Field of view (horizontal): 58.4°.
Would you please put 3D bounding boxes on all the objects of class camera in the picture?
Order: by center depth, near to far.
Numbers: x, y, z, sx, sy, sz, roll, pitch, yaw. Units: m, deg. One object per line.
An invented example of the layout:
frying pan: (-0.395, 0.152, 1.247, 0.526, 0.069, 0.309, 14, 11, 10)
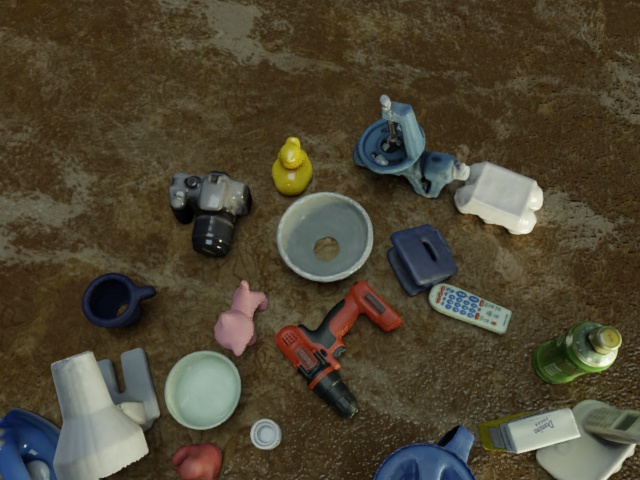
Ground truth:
camera: (-0.203, -0.048, 1.020, 0.143, 0.101, 0.137, 5, 69, 4)

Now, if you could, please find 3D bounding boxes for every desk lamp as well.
desk lamp: (-0.321, 0.254, 0.847, 0.118, 0.213, 0.203, -19, 70, -6)

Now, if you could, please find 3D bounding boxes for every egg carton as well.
egg carton: (0.323, -0.076, 1.036, 0.150, 0.069, 0.107, 23, 71, 10)

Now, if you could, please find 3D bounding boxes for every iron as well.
iron: (-0.429, 0.349, 0.852, 0.119, 0.141, 0.258, -39, 73, -12)

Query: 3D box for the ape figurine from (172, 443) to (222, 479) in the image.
ape figurine: (-0.189, 0.346, 0.874, 0.076, 0.092, 0.077, -31, 71, -10)

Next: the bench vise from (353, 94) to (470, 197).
bench vise: (0.162, -0.173, 0.996, 0.207, 0.220, 0.121, 5, 69, 3)

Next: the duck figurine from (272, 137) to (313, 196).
duck figurine: (-0.054, -0.140, 1.060, 0.077, 0.086, 0.104, 5, 69, 4)

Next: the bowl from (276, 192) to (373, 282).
bowl: (0.009, 0.004, 1.010, 0.167, 0.075, 0.167, 0, 69, 1)

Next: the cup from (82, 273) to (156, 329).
cup: (-0.326, 0.107, 0.967, 0.118, 0.095, 0.091, -15, 69, -4)

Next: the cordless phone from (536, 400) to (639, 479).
cordless phone: (0.407, 0.298, 0.829, 0.148, 0.185, 0.094, -43, 74, -14)

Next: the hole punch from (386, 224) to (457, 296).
hole punch: (0.177, 0.026, 0.989, 0.101, 0.091, 0.108, -25, 70, -8)

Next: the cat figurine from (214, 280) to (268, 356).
cat figurine: (-0.135, 0.128, 0.942, 0.067, 0.118, 0.128, 11, 70, 6)
